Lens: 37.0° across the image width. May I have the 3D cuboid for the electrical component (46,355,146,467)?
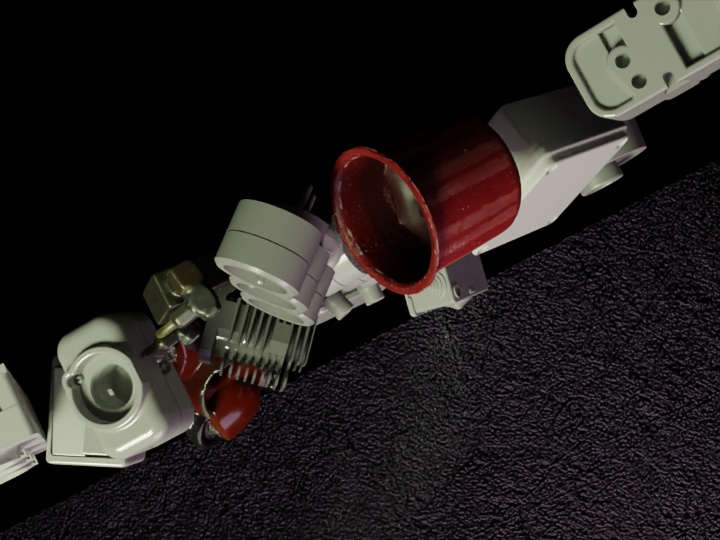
[{"bbox_3d":[-0.197,0.098,0.808,0.062,0.096,0.061,2,176,5],"label":"electrical component"}]

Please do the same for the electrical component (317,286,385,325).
[{"bbox_3d":[-0.023,0.013,1.008,0.100,0.048,0.100,-24,173,-24],"label":"electrical component"}]

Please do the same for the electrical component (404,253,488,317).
[{"bbox_3d":[0.076,-0.010,1.021,0.048,0.099,0.100,-16,180,30],"label":"electrical component"}]

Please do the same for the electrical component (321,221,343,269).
[{"bbox_3d":[-0.036,-0.018,0.751,0.040,0.040,0.046,-28,169,6],"label":"electrical component"}]

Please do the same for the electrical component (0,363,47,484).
[{"bbox_3d":[-0.281,0.125,0.784,0.089,0.061,0.150,-25,174,-17],"label":"electrical component"}]

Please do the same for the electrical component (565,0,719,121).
[{"bbox_3d":[0.178,-0.132,0.642,0.095,0.053,0.059,-30,173,23],"label":"electrical component"}]

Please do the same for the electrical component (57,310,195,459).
[{"bbox_3d":[-0.163,0.078,0.743,0.054,0.095,0.059,-29,174,13],"label":"electrical component"}]

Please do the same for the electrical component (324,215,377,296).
[{"bbox_3d":[0.008,-0.022,0.838,0.074,0.052,0.138,-30,173,20],"label":"electrical component"}]

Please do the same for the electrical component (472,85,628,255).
[{"bbox_3d":[0.122,-0.074,0.780,0.109,0.056,0.108,-22,157,-42],"label":"electrical component"}]

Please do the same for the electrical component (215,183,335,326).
[{"bbox_3d":[-0.043,-0.017,0.659,0.138,0.052,0.073,76,35,-75],"label":"electrical component"}]

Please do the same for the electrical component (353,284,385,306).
[{"bbox_3d":[0.000,0.000,0.938,0.048,0.062,0.048,-27,174,-3],"label":"electrical component"}]

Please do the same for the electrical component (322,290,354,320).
[{"bbox_3d":[-0.032,0.014,0.894,0.048,0.062,0.048,-44,174,-6],"label":"electrical component"}]

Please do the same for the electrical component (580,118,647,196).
[{"bbox_3d":[0.204,-0.102,0.966,0.108,0.060,0.108,-27,174,-3],"label":"electrical component"}]
